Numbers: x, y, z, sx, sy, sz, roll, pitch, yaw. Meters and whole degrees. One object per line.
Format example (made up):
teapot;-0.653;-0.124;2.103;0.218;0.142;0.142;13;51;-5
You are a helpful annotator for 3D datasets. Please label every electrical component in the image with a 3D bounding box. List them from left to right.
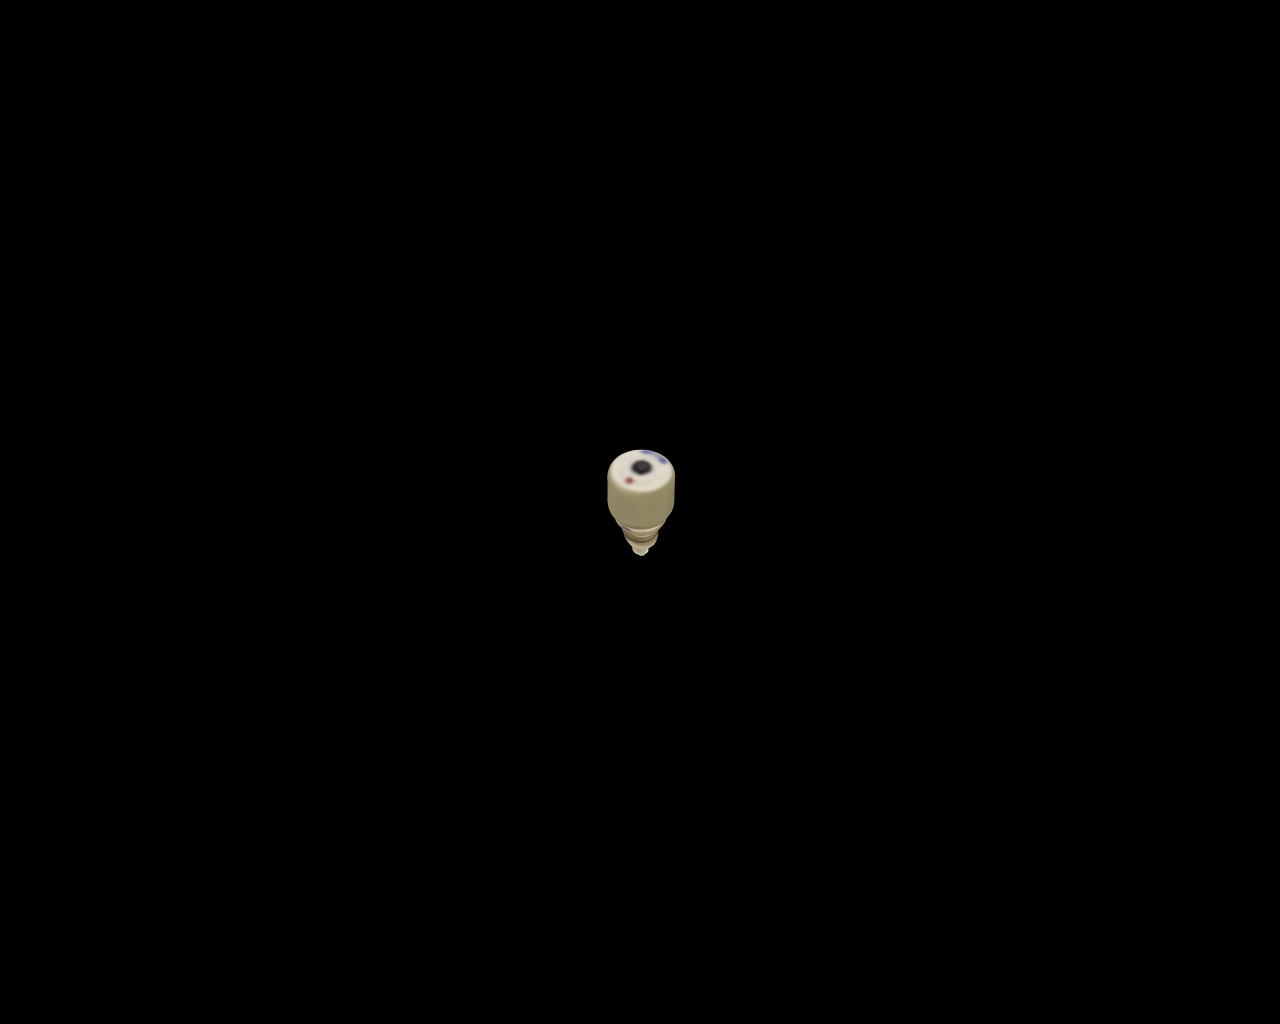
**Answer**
electrical component;0.001;-0.003;0.650;0.040;0.040;0.078;0;-44;0
